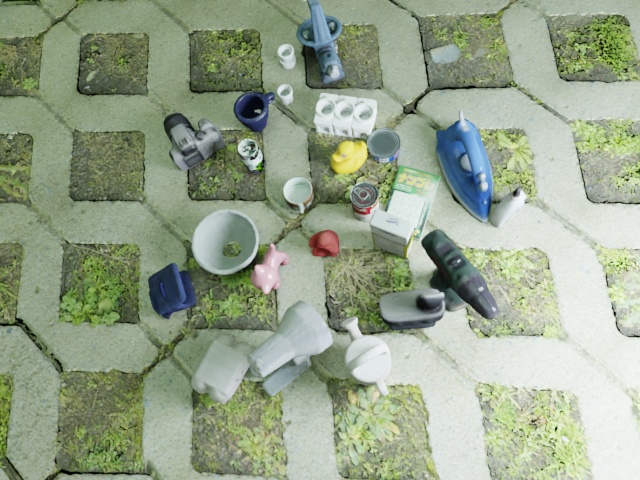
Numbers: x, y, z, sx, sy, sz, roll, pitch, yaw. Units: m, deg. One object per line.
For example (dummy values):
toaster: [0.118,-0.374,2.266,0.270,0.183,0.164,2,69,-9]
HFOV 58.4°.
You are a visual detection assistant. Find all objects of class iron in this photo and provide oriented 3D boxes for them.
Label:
iron: [0.365,-0.181,1.376,0.118,0.141,0.258,-16,71,1]

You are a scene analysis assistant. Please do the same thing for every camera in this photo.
camera: [-0.345,-0.280,1.506,0.143,0.101,0.136,-32,72,-4]

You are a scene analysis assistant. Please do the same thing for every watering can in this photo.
watering can: [0.098,0.253,1.240,0.172,0.194,0.101,40,81,16]

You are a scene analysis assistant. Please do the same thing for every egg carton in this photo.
egg carton: [-0.224,0.296,1.326,0.107,0.069,0.150,24,77,13]

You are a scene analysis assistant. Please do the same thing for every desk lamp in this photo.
desk lamp: [-0.071,0.241,1.251,0.203,0.214,0.117,-40,72,-7]

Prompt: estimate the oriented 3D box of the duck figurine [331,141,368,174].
duck figurine: [0.072,-0.222,1.450,0.104,0.086,0.077,-34,72,-5]

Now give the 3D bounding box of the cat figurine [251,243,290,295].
cat figurine: [-0.126,0.070,1.362,0.067,0.118,0.128,13,74,10]

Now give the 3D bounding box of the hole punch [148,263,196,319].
hole punch: [-0.365,0.124,1.385,0.101,0.091,0.108,-22,71,-1]

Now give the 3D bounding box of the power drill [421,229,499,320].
power drill: [0.303,0.091,1.262,0.075,0.208,0.229,-32,72,-4]

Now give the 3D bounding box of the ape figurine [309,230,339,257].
ape figurine: [0.013,0.005,1.381,0.077,0.092,0.076,40,80,16]

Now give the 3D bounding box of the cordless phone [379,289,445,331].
cordless phone: [0.205,0.140,1.269,0.147,0.185,0.094,-10,71,3]

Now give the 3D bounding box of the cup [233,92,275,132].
cup: [-0.162,-0.336,1.507,0.118,0.095,0.091,-36,72,-6]

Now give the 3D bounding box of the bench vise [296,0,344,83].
bench vise: [0.016,-0.530,1.484,0.121,0.220,0.207,-35,72,-5]

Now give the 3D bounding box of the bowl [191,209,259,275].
bowl: [-0.227,0.012,1.414,0.167,0.075,0.167,-2,72,6]

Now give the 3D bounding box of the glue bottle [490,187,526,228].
glue bottle: [0.442,-0.085,1.321,0.078,0.173,0.037,-37,72,-6]
